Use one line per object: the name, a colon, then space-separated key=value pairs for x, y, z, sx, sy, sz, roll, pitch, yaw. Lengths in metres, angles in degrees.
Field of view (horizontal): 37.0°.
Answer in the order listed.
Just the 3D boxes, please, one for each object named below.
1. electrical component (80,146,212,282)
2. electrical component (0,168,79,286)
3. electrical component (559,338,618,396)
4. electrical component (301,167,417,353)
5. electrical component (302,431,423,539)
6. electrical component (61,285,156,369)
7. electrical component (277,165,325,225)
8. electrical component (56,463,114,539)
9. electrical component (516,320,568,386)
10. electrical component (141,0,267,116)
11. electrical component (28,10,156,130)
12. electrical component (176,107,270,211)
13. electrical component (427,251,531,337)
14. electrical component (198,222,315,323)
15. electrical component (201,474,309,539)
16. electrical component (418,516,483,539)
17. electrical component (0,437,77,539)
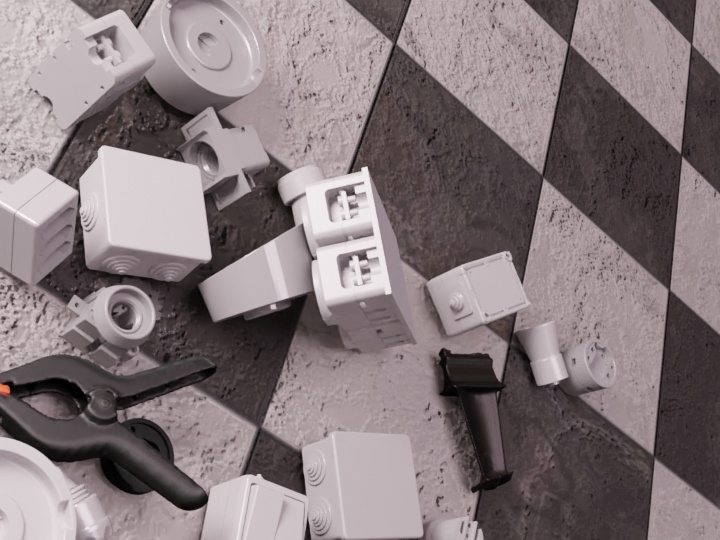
electrical component: x=-0.172 y=-0.041 z=0.850 sx=0.100 sy=0.048 sz=0.099 roll=10 pitch=58 yaw=-37
electrical component: x=-0.250 y=-0.040 z=0.776 sx=0.077 sy=0.065 sz=0.047 roll=30 pitch=45 yaw=8
electrical component: x=0.245 y=0.108 z=1.174 sx=0.055 sy=0.047 sz=0.055 roll=20 pitch=57 yaw=-35
electrical component: x=0.000 y=0.000 z=0.921 sx=0.186 sy=0.060 sz=0.105 roll=60 pitch=18 yaw=-72
electrical component: x=0.001 y=0.186 z=0.906 sx=0.100 sy=0.048 sz=0.099 roll=10 pitch=64 yaw=-40
electrical component: x=-0.184 y=0.039 z=0.800 sx=0.066 sy=0.055 sz=0.048 roll=40 pitch=48 yaw=-22
electrical component: x=-0.047 y=-0.063 z=0.986 sx=0.045 sy=0.045 sz=0.055 roll=-19 pitch=83 yaw=-46
electrical component: x=-0.197 y=0.163 z=0.743 sx=0.035 sy=0.035 sz=0.061 roll=-24 pitch=85 yaw=-46
electrical component: x=0.196 y=0.090 z=1.142 sx=0.044 sy=0.044 sz=0.065 roll=-13 pitch=84 yaw=-46
electrical component: x=-0.143 y=-0.188 z=0.945 sx=0.108 sy=0.060 sz=0.108 roll=20 pitch=57 yaw=-35
electrical component: x=-0.209 y=-0.159 z=0.849 sx=0.050 sy=0.089 sz=0.056 roll=56 pitch=44 yaw=-7
electrical component: x=-0.117 y=-0.099 z=0.941 sx=0.064 sy=0.042 sz=0.081 roll=-23 pitch=87 yaw=-50
electrical component: x=0.113 y=0.027 z=1.080 sx=0.096 sy=0.061 sz=0.061 roll=-16 pitch=82 yaw=-46
electrical component: x=-0.083 y=0.005 z=0.882 sx=0.099 sy=0.099 sz=0.064 roll=-16 pitch=87 yaw=-46
electrical component: x=-0.079 y=0.199 z=0.816 sx=0.062 sy=0.061 sz=0.096 roll=29 pitch=53 yaw=-30
electrical component: x=0.081 y=0.240 z=0.957 sx=0.040 sy=0.046 sz=0.040 roll=19 pitch=58 yaw=-35
electrical component: x=-0.243 y=0.165 z=0.680 sx=0.108 sy=0.060 sz=0.108 roll=20 pitch=57 yaw=-35
